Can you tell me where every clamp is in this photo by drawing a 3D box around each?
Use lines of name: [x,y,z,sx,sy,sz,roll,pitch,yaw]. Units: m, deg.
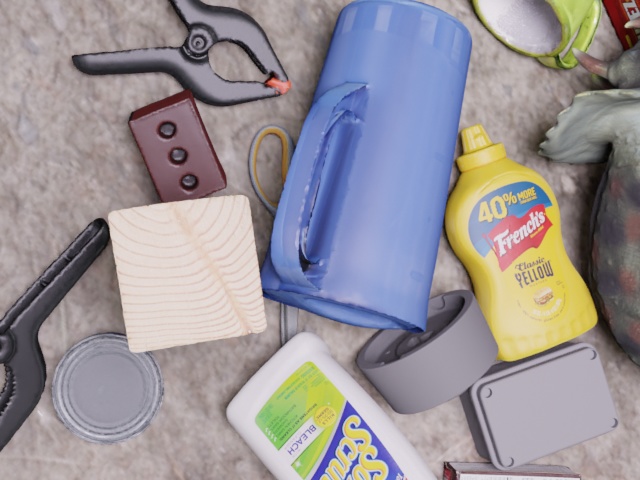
clamp: [-0.241,0.072,0.811,0.164,0.036,0.210,-3,104,-27]
clamp: [-0.108,-0.151,0.853,0.171,0.039,0.120,35,98,-10]

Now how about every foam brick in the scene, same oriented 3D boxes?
foam brick: [-0.110,-0.070,0.831,0.053,0.051,0.078,-22,109,0]

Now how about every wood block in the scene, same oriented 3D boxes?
wood block: [-0.099,0.023,0.764,0.090,0.206,0.091,-8,90,-10]

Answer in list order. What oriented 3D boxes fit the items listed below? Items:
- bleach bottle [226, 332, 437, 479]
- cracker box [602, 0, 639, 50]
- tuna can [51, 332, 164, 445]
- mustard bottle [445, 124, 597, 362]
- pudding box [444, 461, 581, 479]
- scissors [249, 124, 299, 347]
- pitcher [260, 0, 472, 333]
bleach bottle: [0.044,0.183,0.789,0.102,0.068,0.251,-45,59,-8]
cracker box: [0.337,-0.272,0.914,0.213,0.072,0.164,-26,93,-9]
tuna can: [-0.166,0.115,0.838,0.086,0.034,0.086,0,89,-10]
mustard bottle: [0.156,-0.003,0.883,0.096,0.058,0.191,-20,92,-13]
pudding box: [0.158,0.234,0.889,0.113,0.039,0.090,5,89,-11]
scissors: [-0.006,0.001,0.877,0.096,0.016,0.202,-13,91,-10]
pitcher: [0.036,-0.058,0.808,0.145,0.149,0.243,15,81,-14]
